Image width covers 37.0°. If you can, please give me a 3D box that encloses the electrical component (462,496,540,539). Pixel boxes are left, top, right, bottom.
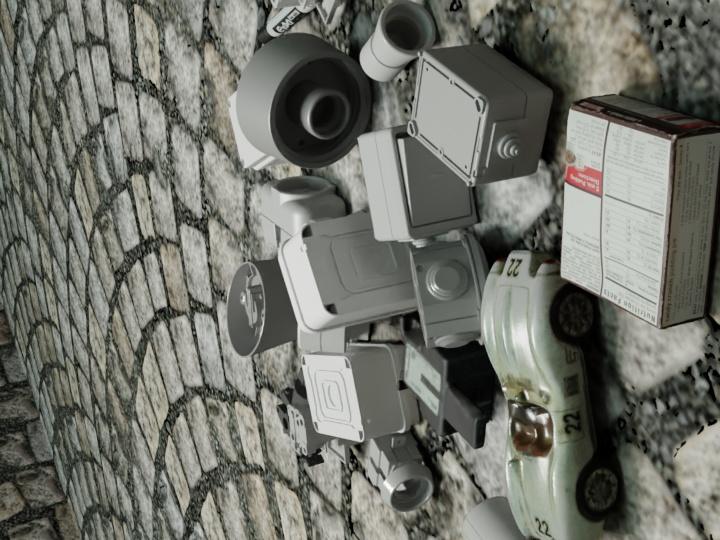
[{"bbox_3d":[0.115,0.210,0.789,0.081,0.043,0.043,50,143,45],"label":"electrical component"}]

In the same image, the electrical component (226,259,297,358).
[{"bbox_3d":[-0.104,0.038,1.139,0.099,0.064,0.099,38,134,53],"label":"electrical component"}]

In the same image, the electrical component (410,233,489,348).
[{"bbox_3d":[0.066,0.016,0.768,0.080,0.051,0.080,-10,-90,-90],"label":"electrical component"}]

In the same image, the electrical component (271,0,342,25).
[{"bbox_3d":[-0.047,-0.247,0.892,0.081,0.064,0.042,66,151,24],"label":"electrical component"}]

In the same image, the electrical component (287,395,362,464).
[{"bbox_3d":[-0.036,0.148,1.050,0.042,0.064,0.081,27,125,60],"label":"electrical component"}]

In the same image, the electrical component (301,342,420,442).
[{"bbox_3d":[-0.001,0.107,0.965,0.113,0.057,0.078,-7,95,64],"label":"electrical component"}]

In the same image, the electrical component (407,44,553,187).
[{"bbox_3d":[0.083,-0.099,0.693,0.096,0.061,0.061,49,142,45],"label":"electrical component"}]

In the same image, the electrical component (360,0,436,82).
[{"bbox_3d":[0.025,-0.168,0.807,0.065,0.044,0.044,145,111,-68],"label":"electrical component"}]

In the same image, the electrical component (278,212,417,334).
[{"bbox_3d":[0.000,0.000,0.850,0.057,0.113,0.078,-38,67,60],"label":"electrical component"}]

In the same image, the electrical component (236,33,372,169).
[{"bbox_3d":[-0.041,-0.135,0.885,0.060,0.108,0.108,34,131,48],"label":"electrical component"}]

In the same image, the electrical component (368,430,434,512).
[{"bbox_3d":[0.035,0.177,0.939,0.055,0.048,0.066,-123,32,-52],"label":"electrical component"}]

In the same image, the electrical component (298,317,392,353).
[{"bbox_3d":[-0.009,0.041,0.935,0.138,0.074,0.052,-36,-50,-86],"label":"electrical component"}]

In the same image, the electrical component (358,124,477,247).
[{"bbox_3d":[0.045,-0.060,0.789,0.061,0.062,0.096,0,102,64],"label":"electrical component"}]

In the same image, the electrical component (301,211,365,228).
[{"bbox_3d":[-0.019,-0.026,0.945,0.045,0.055,0.045,38,134,53],"label":"electrical component"}]

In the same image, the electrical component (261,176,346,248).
[{"bbox_3d":[-0.053,-0.052,1.005,0.095,0.054,0.059,36,132,55],"label":"electrical component"}]

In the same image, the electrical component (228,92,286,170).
[{"bbox_3d":[-0.075,-0.143,1.005,0.113,0.057,0.078,-18,85,65],"label":"electrical component"}]
